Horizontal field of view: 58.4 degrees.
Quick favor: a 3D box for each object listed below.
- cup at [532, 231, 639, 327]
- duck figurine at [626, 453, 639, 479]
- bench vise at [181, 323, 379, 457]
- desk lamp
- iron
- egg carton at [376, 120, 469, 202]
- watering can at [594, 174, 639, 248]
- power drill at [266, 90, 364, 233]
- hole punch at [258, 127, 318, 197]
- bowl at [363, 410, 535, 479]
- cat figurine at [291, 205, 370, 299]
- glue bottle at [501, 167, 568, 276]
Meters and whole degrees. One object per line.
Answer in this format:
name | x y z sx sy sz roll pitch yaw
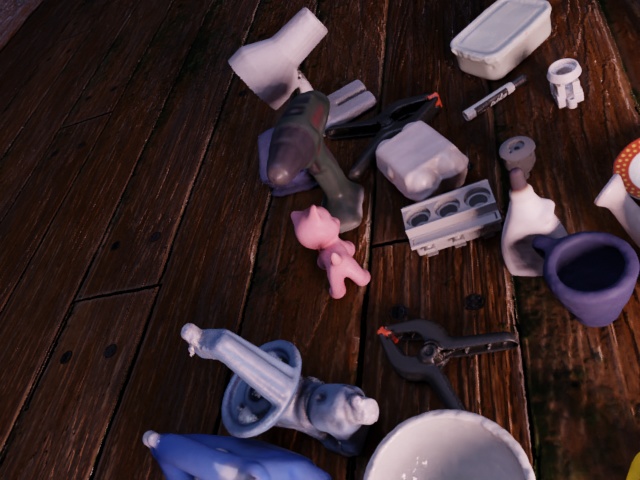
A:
cup | 0.288 0.047 0.631 0.092 0.095 0.117 -43 43 -10
duck figurine | 0.296 0.214 0.479 0.077 0.086 0.104 -11 47 23
bench vise | -0.042 0.151 0.638 0.207 0.220 0.121 -13 46 20
desk lamp | -0.033 -0.299 1.050 0.203 0.214 0.117 -31 43 3
iron | -0.124 0.260 0.645 0.257 0.142 0.119 6 55 34
egg carton | 0.152 -0.119 0.882 0.107 0.070 0.150 -35 43 -2
watering can | 0.367 -0.019 0.571 0.172 0.195 0.101 0 52 31
power drill | -0.005 -0.109 0.863 0.075 0.209 0.229 -12 46 21
hole punch | -0.053 -0.143 1.010 0.108 0.091 0.101 -13 46 21
bowl | 0.128 0.255 0.550 0.167 0.075 0.167 -16 45 17
cat figurine | 0.008 0.003 0.820 0.067 0.118 0.127 -31 43 2
glue bottle | 0.242 -0.021 0.662 0.078 0.174 0.037 -2 51 29
